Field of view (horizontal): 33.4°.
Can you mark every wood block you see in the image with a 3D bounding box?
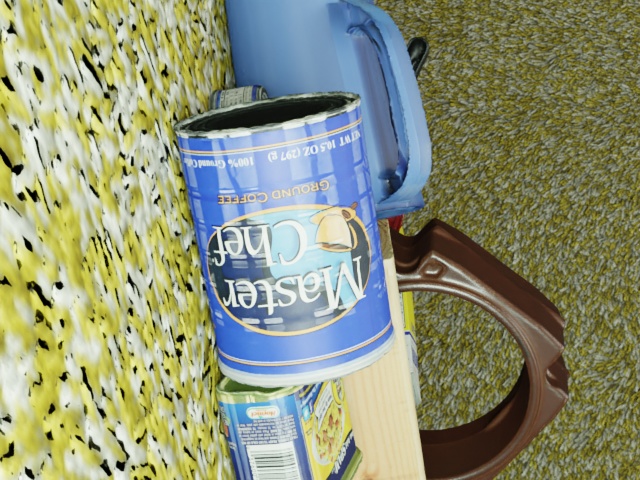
[{"bbox_3d":[0.018,0.100,0.738,0.090,0.091,0.206,-88,169,-72],"label":"wood block"}]

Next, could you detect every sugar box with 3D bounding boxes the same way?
[{"bbox_3d":[0.072,0.071,1.067,0.093,0.048,0.176,70,12,-60],"label":"sugar box"}]

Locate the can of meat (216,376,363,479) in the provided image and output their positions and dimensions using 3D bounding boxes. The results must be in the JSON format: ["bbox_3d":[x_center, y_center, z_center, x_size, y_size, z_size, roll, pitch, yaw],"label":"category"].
[{"bbox_3d":[-0.017,0.108,0.624,0.102,0.057,0.084,-46,127,-67],"label":"can of meat"}]

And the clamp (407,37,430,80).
[{"bbox_3d":[0.052,-0.111,1.194,0.164,0.036,0.210,-37,150,-39],"label":"clamp"}]

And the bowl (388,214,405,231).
[{"bbox_3d":[0.026,-0.068,1.001,0.162,0.055,0.162,175,-90,-71],"label":"bowl"}]

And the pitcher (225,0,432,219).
[{"bbox_3d":[0.001,-0.126,0.818,0.145,0.149,0.243,-1,80,-80],"label":"pitcher"}]

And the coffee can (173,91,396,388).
[{"bbox_3d":[-0.018,-0.003,0.591,0.103,0.103,0.140,-80,162,-74],"label":"coffee can"}]

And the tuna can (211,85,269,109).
[{"bbox_3d":[-0.049,-0.062,0.730,0.086,0.034,0.086,-8,90,-85],"label":"tuna can"}]
